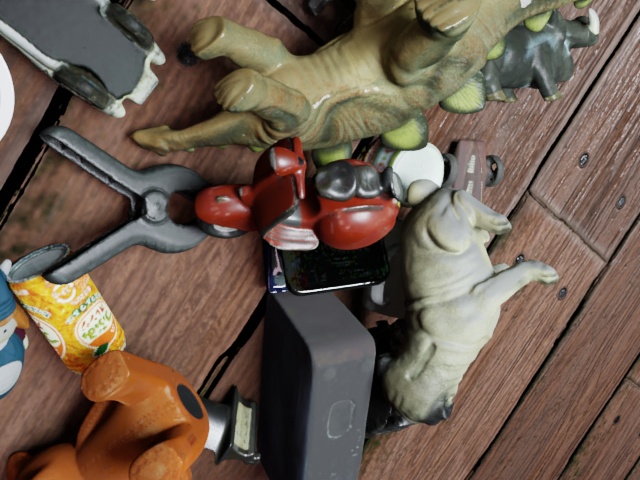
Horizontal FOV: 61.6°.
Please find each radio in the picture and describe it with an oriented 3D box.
[{"bbox_3d":[-0.010,0.176,0.577,0.073,0.131,0.229,-6,112,-25],"label":"radio"}]

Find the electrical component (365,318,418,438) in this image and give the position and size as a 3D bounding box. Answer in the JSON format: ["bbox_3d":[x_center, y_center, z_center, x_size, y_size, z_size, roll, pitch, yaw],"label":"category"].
[{"bbox_3d":[0.060,0.162,0.611,0.058,0.115,0.134,4,151,-29],"label":"electrical component"}]

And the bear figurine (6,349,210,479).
[{"bbox_3d":[-0.198,0.189,0.458,0.196,0.120,0.132,-32,165,0],"label":"bear figurine"}]

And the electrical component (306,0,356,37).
[{"bbox_3d":[0.045,-0.227,0.500,0.078,0.045,0.102,36,87,-7],"label":"electrical component"}]

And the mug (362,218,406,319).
[{"bbox_3d":[0.088,0.029,0.602,0.109,0.081,0.107,5,96,-53],"label":"mug"}]

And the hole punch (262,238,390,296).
[{"bbox_3d":[-0.001,-0.002,0.546,0.142,0.092,0.115,-5,81,-17],"label":"hole punch"}]

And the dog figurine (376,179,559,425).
[{"bbox_3d":[0.100,0.058,0.516,0.172,0.121,0.190,44,82,10],"label":"dog figurine"}]

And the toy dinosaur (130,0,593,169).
[{"bbox_3d":[0.067,-0.150,0.443,0.472,0.105,0.198,-18,163,8],"label":"toy dinosaur"}]

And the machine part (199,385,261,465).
[{"bbox_3d":[-0.123,0.183,0.559,0.139,0.084,0.039,27,127,-26],"label":"machine part"}]

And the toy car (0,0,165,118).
[{"bbox_3d":[-0.202,-0.169,0.376,0.201,0.056,0.073,38,83,-36],"label":"toy car"}]

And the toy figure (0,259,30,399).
[{"bbox_3d":[-0.255,0.073,0.409,0.058,0.064,0.154,27,132,-4],"label":"toy figure"}]

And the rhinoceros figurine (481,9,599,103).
[{"bbox_3d":[0.226,-0.208,0.596,0.190,0.073,0.112,-15,106,-22],"label":"rhinoceros figurine"}]

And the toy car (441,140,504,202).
[{"bbox_3d":[0.168,-0.018,0.649,0.089,0.053,0.202,0,111,-26],"label":"toy car"}]

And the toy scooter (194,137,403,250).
[{"bbox_3d":[-0.005,-0.037,0.435,0.184,0.135,0.075,-1,72,-19],"label":"toy scooter"}]
